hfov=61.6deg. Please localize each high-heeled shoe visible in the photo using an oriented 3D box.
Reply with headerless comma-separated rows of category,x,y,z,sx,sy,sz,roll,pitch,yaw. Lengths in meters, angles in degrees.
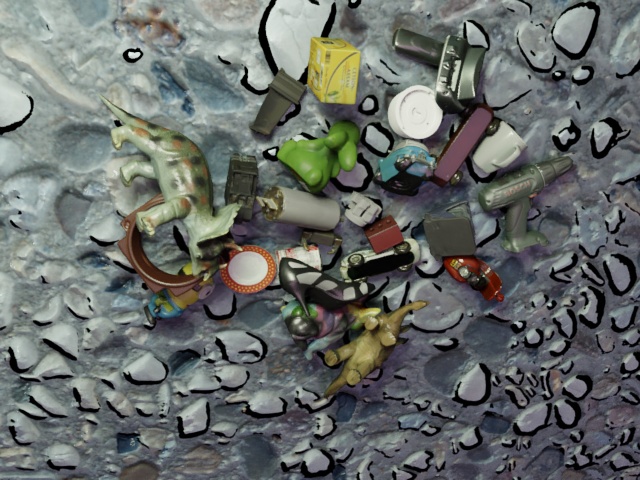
high-heeled shoe,0.016,0.088,1.237,0.249,0.145,0.086,-13,166,-41

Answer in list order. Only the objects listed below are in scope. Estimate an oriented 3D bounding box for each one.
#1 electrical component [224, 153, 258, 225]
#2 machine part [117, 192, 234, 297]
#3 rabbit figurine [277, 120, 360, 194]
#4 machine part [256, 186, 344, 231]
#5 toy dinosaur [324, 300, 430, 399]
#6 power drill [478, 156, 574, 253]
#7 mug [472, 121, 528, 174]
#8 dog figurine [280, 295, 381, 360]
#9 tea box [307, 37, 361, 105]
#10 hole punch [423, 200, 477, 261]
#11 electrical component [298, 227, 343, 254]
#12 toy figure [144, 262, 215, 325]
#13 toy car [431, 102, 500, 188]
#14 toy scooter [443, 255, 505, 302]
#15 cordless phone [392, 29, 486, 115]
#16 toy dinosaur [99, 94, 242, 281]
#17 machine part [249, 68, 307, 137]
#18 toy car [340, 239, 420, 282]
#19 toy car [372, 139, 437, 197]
electrical component,-0.167,-0.102,1.125,0.058,0.115,0.134,8,114,-13
machine part,-0.302,0.001,1.131,0.201,0.087,0.201,-33,100,3
rabbit figurine,0.014,-0.189,1.112,0.170,0.159,0.121,-44,108,-5
machine part,-0.039,-0.066,1.155,0.243,0.079,0.079,8,118,-43
toy dinosaur,0.115,0.287,1.346,0.471,0.105,0.198,-47,157,29
power drill,0.506,-0.080,1.297,0.232,0.086,0.207,-17,123,-1
mug,0.402,-0.195,1.204,0.080,0.110,0.107,30,121,-29
dog figurine,0.033,0.184,1.318,0.219,0.109,0.191,-28,137,-1
tea box,0.023,-0.322,1.016,0.068,0.170,0.098,1,119,-10
hole punch,0.315,-0.028,1.291,0.116,0.092,0.142,-5,126,26
electrical component,-0.001,-0.004,1.230,0.102,0.078,0.045,10,113,-16
toy figure,-0.324,0.120,1.230,0.180,0.082,0.089,-31,119,8
toy car,0.313,-0.212,1.201,0.089,0.053,0.202,28,108,-11
toy scooter,0.392,0.094,1.333,0.184,0.135,0.075,29,110,-22
cordless phone,0.227,-0.346,1.082,0.184,0.089,0.146,15,84,-9
toy dinosaur,-0.275,-0.122,1.028,0.192,0.131,0.404,-17,83,-26
machine part,-0.090,-0.272,1.096,0.084,0.039,0.139,30,106,-29
toy car,0.146,0.052,1.306,0.202,0.056,0.073,-16,126,-2
toy car,0.186,-0.166,1.167,0.109,0.161,0.103,17,68,-13
